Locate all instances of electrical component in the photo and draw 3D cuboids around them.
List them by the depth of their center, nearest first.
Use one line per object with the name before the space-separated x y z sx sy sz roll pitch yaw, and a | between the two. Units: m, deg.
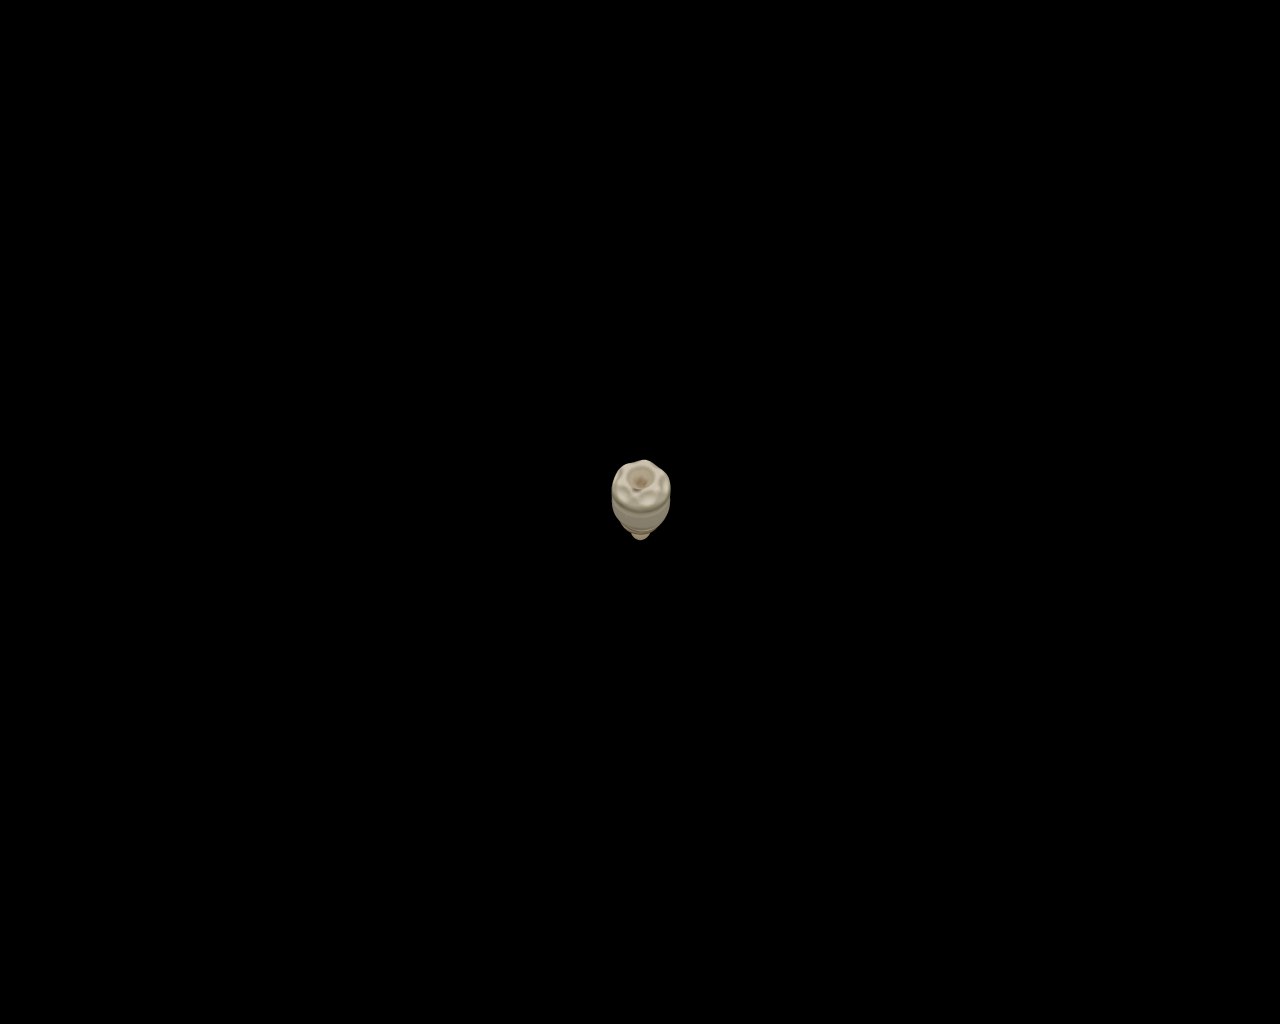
electrical component | 0.001 -0.003 0.650 0.035 0.035 0.061 0 -37 0
